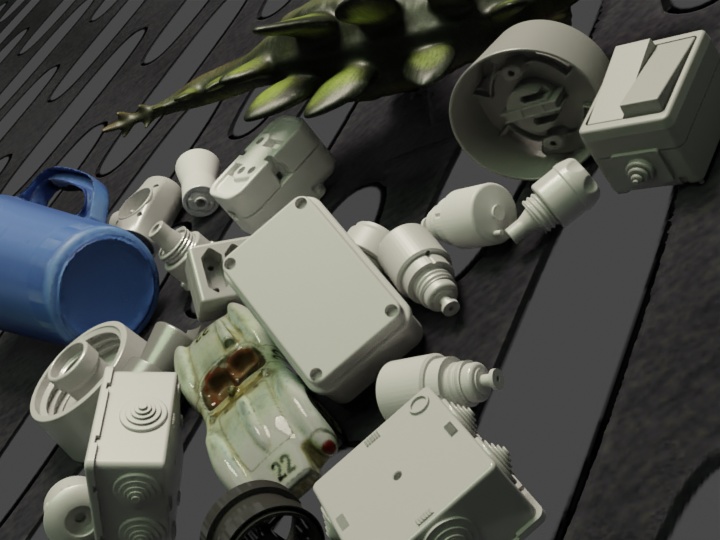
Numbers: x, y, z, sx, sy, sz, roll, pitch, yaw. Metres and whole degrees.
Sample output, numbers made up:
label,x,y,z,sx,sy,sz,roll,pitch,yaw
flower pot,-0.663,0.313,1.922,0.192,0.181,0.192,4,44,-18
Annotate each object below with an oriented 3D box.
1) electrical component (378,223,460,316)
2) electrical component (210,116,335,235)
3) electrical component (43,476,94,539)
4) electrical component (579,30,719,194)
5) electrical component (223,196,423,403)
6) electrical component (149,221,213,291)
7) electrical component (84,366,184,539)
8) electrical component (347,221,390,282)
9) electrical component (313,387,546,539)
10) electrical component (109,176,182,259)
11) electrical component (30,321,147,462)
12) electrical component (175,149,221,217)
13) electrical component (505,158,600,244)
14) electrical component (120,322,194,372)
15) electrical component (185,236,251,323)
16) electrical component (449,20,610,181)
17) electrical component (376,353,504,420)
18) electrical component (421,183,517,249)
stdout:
label,x,y,z,sx,sy,sz,roll,pitch,yaw
electrical component,0.042,0.002,0.697,0.040,0.040,0.078,-39,43,3
electrical component,-0.070,-0.075,0.905,0.095,0.059,0.054,-49,31,-14
electrical component,-0.200,0.164,0.754,0.048,0.048,0.062,-46,23,-9
electrical component,0.177,-0.093,0.648,0.062,0.061,0.096,-5,46,45
electrical component,-0.024,0.018,0.678,0.078,0.057,0.113,-40,67,1
electrical component,-0.151,-0.016,0.912,0.048,0.062,0.048,-36,29,23
electrical component,-0.142,0.122,0.691,0.048,0.099,0.099,1,38,-4
electrical component,0.000,0.000,0.742,0.045,0.045,0.055,1,49,49
electrical component,0.031,0.117,0.548,0.100,0.048,0.099,-41,30,-1
electrical component,-0.217,-0.045,1.044,0.079,0.044,0.077,-17,37,35
electrical component,-0.210,0.089,0.845,0.108,0.060,0.108,-28,32,20
electrical component,-0.153,-0.081,1.024,0.044,0.044,0.065,-33,36,13
electrical component,0.118,-0.040,0.672,0.061,0.035,0.035,-39,30,7
electrical component,-0.148,0.073,0.793,0.045,0.045,0.055,4,52,50
electrical component,-0.096,0.014,0.817,0.066,0.076,0.047,-11,67,-17
electrical component,0.116,-0.112,0.708,0.099,0.099,0.064,-7,38,44
electrical component,0.045,0.067,0.607,0.078,0.040,0.040,-14,39,38
electrical component,0.069,-0.034,0.713,0.078,0.040,0.040,-8,42,56
